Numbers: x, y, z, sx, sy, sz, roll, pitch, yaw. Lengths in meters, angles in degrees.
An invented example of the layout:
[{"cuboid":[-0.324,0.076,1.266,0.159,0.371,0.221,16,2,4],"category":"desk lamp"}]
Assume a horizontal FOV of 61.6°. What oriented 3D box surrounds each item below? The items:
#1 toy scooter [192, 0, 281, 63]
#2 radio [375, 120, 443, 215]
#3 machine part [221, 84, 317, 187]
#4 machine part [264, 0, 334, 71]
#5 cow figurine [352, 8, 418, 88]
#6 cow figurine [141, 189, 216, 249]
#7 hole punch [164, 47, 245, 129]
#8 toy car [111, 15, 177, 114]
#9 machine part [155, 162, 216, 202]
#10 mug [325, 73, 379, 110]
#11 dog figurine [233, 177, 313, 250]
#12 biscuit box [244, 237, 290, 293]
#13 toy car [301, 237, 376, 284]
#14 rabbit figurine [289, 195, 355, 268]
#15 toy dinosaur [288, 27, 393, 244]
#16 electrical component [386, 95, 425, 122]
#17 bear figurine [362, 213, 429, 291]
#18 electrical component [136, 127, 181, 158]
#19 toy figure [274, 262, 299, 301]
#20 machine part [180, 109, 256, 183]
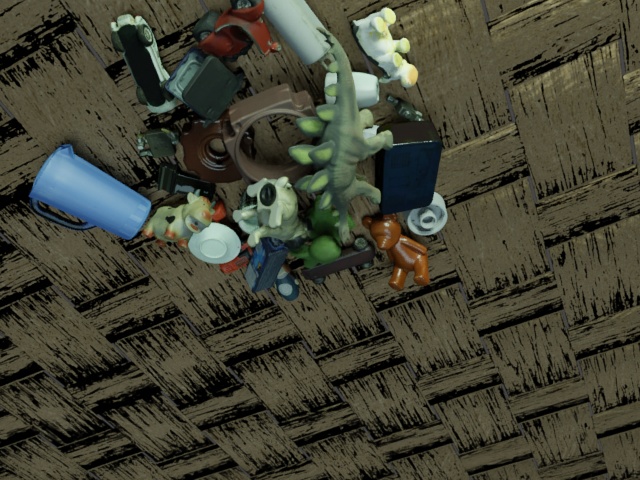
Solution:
[{"cuboid":[-0.154,-0.398,1.044,0.184,0.075,0.135,-16,137,41],"category":"toy scooter"},{"cuboid":[0.196,-0.161,1.219,0.131,0.073,0.229,-10,145,-3],"category":"radio"},{"cuboid":[-0.090,-0.208,1.135,0.201,0.087,0.200,-21,131,5],"category":"machine part"},{"cuboid":[-0.052,-0.429,1.048,0.079,0.079,0.243,-34,121,20],"category":"machine part"},{"cuboid":[0.130,-0.378,1.095,0.098,0.068,0.167,3,139,46],"category":"cow figurine"},{"cuboid":[-0.323,-0.048,1.265,0.195,0.127,0.085,-1,152,42],"category":"cow figurine"},{"cuboid":[-0.241,-0.317,1.104,0.142,0.092,0.115,-56,147,-2],"category":"hole punch"},{"cuboid":[-0.358,-0.356,1.098,0.074,0.056,0.201,-9,125,11],"category":"toy car"},{"cuboid":[-0.316,-0.134,1.271,0.139,0.039,0.084,16,118,-12],"category":"machine part"},{"cuboid":[0.072,-0.305,1.134,0.107,0.081,0.109,1,159,15],"category":"mug"},{"cuboid":[-0.068,-0.060,1.180,0.190,0.121,0.172,3,146,-49],"category":"dog figurine"},{"cuboid":[-0.133,0.056,1.335,0.063,0.059,0.202,-16,155,-29],"category":"biscuit box"},{"cuboid":[0.048,0.054,1.418,0.202,0.053,0.089,-19,136,6],"category":"toy car"},{"cuboid":[-0.003,-0.004,1.300,0.159,0.170,0.121,-37,119,20],"category":"rabbit figurine"},{"cuboid":[0.042,-0.186,1.071,0.198,0.105,0.470,-21,129,-29],"category":"toy dinosaur"},{"cuboid":[0.187,-0.283,1.174,0.094,0.063,0.021,26,120,-19],"category":"electrical component"},{"cuboid":[0.190,0.023,1.359,0.120,0.132,0.195,-15,137,40],"category":"bear figurine"},{"cuboid":[-0.362,-0.218,1.202,0.102,0.045,0.078,-3,124,-1],"category":"electrical component"},{"cuboid":[-0.099,0.094,1.438,0.064,0.058,0.154,-30,124,-12],"category":"toy figure"},{"cuboid":[-0.229,-0.208,1.211,0.179,0.056,0.179,-1,127,-2],"category":"machine part"}]
